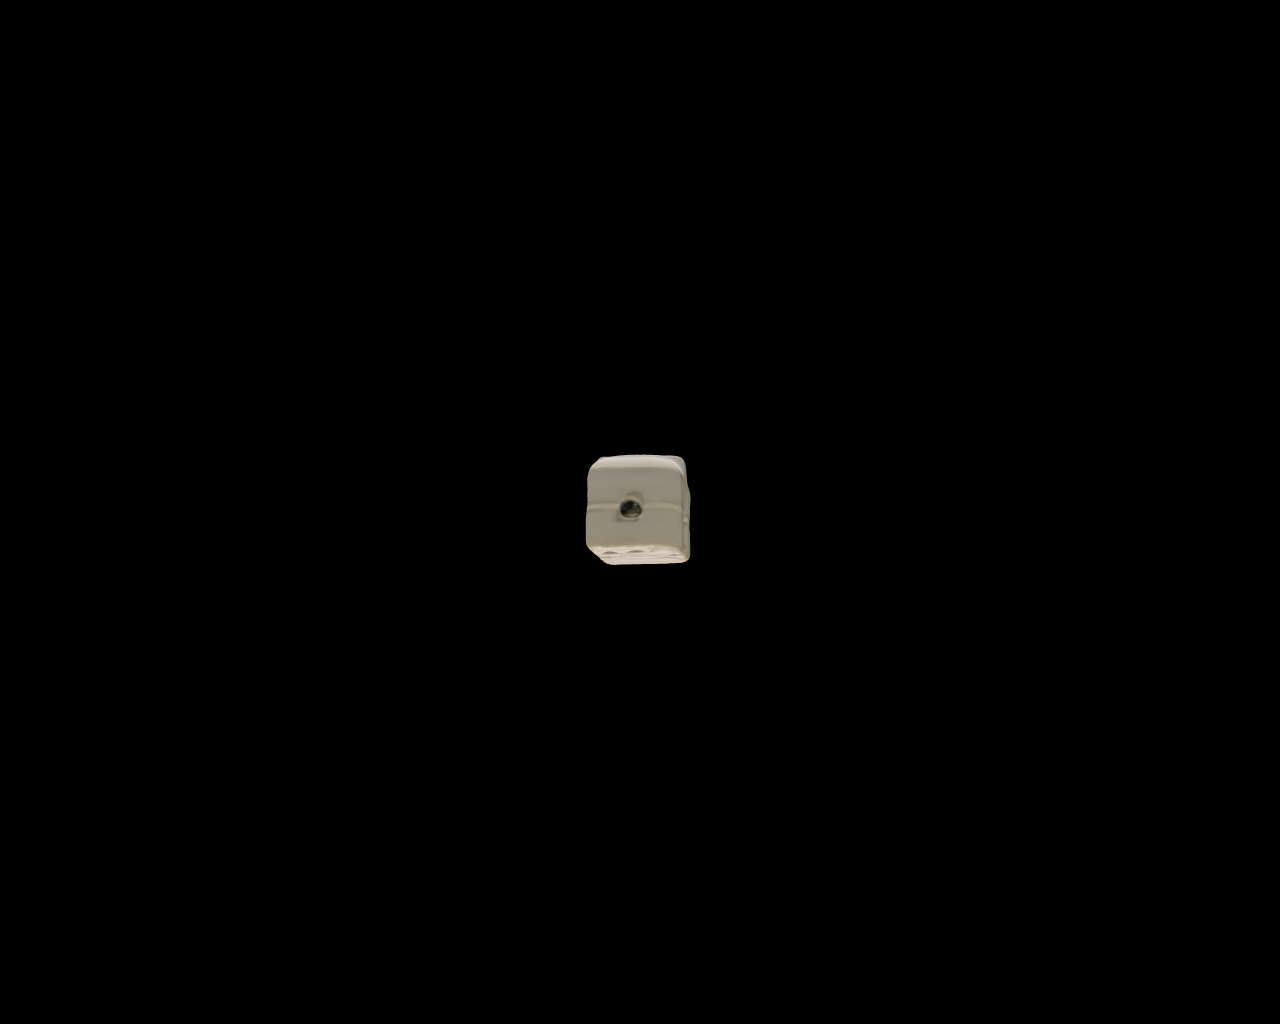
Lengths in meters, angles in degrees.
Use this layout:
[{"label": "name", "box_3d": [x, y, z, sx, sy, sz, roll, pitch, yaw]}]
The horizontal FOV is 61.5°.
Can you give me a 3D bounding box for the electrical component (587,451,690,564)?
[{"label": "electrical component", "box_3d": [0.001, -0.003, 0.650, 0.054, 0.059, 0.095, -1, -9, 7]}]
